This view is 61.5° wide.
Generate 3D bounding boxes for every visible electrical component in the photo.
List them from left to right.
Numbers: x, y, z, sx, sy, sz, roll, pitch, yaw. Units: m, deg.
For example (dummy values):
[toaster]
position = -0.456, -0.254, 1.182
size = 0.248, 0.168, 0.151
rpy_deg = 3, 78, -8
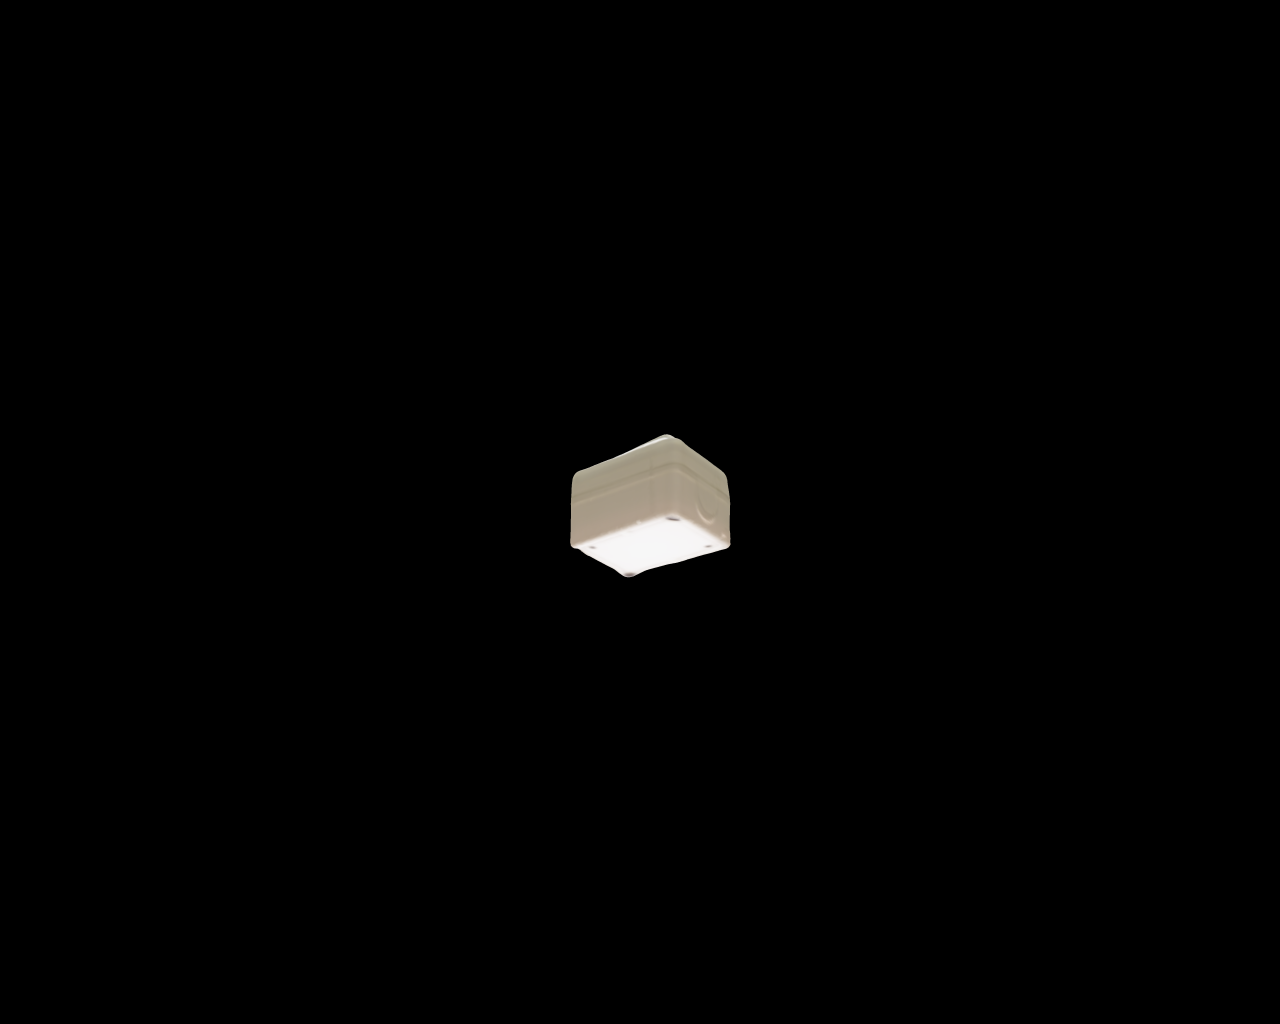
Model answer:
[electrical component]
position = 0.001, -0.003, 0.650
size = 0.096, 0.061, 0.061
rpy_deg = -18, -32, 31
